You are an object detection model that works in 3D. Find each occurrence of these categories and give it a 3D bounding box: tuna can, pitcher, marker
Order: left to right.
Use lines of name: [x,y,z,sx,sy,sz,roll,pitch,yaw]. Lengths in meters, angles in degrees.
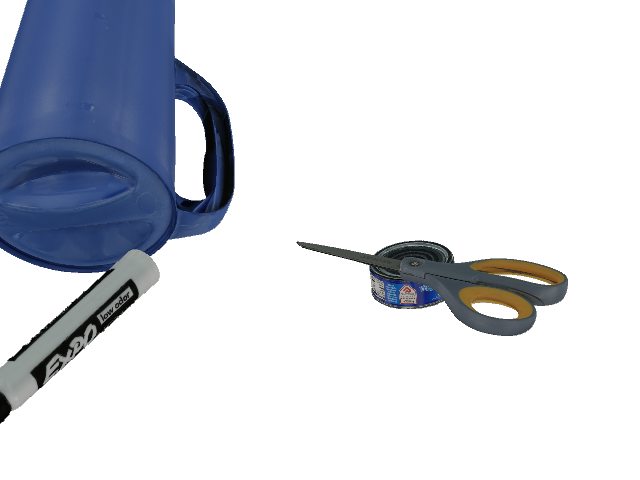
marker: [-0.113,0.045,0.449,0.020,0.020,0.121,0,34,41]
pitcher: [-0.153,-0.105,0.762,0.145,0.243,0.149,-18,-42,19]
tuna can: [0.092,0.033,1.061,0.086,0.034,0.086,-7,26,3]

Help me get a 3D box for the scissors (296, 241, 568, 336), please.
scissors: [0.071,0.031,0.751,0.202,0.016,0.096,5,28,12]
